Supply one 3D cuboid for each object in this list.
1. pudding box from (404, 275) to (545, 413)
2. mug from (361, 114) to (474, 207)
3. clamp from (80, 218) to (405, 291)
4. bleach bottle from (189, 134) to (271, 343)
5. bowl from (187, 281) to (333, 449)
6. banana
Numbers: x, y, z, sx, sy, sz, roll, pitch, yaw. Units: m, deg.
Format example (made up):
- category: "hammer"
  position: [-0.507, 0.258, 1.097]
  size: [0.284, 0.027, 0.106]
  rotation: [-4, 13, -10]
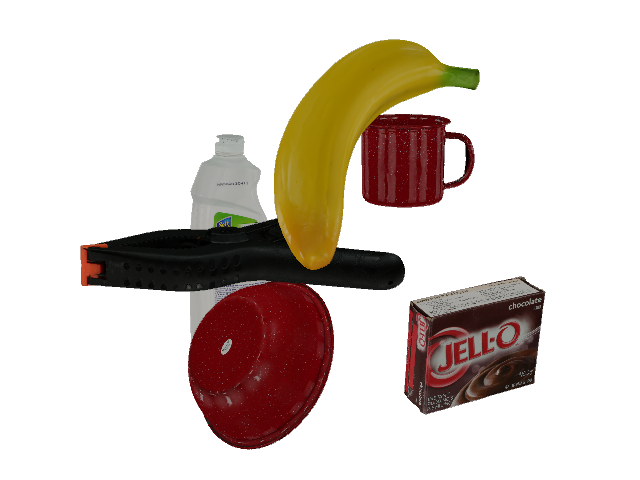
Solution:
- category: "pudding box"
  position: [0.125, 0.084, 0.874]
  size: [0.113, 0.090, 0.039]
  rotation: [-12, 30, -25]
- category: "mug"
  position: [0.094, -0.079, 1.058]
  size: [0.117, 0.081, 0.093]
  rotation: [1, 14, 6]
- category: "clamp"
  position: [-0.057, 0.012, 0.737]
  size: [0.209, 0.036, 0.165]
  rotation: [-6, 14, -27]
- category: "bleach bottle"
  position: [-0.092, 0.011, 1.160]
  size: [0.102, 0.251, 0.068]
  rotation: [-6, 15, -29]
- category: "bowl"
  position: [-0.067, 0.102, 0.955]
  size: [0.162, 0.162, 0.055]
  rotation: [0, -22, 42]
- category: "banana"
  position: [0.019, -0.060, 0.566]
  size: [0.070, 0.037, 0.197]
  rotation: [23, 47, 19]
